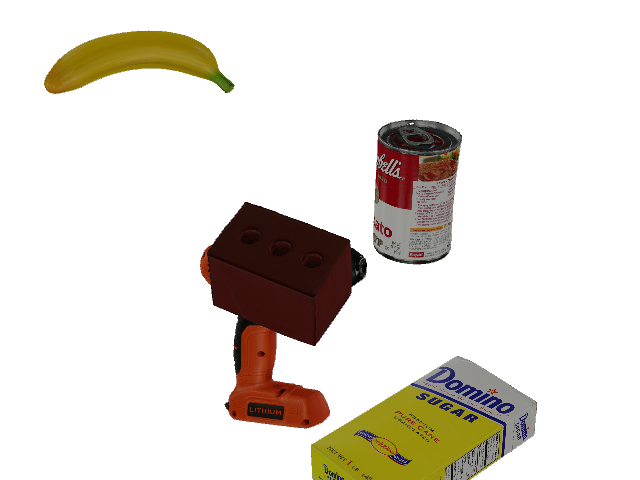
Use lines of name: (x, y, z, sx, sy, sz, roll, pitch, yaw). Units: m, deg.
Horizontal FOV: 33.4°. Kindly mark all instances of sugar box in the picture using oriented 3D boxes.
sugar box: (0.088, 0.165, 0.886, 0.175, 0.048, 0.093, -28, 40, -31)

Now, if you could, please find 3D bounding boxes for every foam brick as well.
foam brick: (-0.025, 0.021, 0.677, 0.078, 0.051, 0.053, 20, 49, 17)

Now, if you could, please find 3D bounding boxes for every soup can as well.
soup can: (0.079, -0.040, 0.879, 0.068, 0.102, 0.068, 1, 28, -1)

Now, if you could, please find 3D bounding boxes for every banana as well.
banana: (-0.181, -0.177, 1.054, 0.197, 0.070, 0.037, -7, -39, -30)

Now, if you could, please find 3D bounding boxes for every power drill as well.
power drill: (-0.034, 0.092, 1.084, 0.185, 0.188, 0.057, 1, 7, 30)
